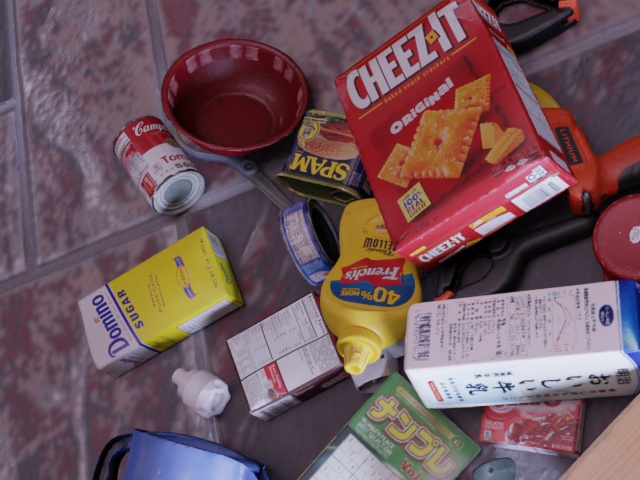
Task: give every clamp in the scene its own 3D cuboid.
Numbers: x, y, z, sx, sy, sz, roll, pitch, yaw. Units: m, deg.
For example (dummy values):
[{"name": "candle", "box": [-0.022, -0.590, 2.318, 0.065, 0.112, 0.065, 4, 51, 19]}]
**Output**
[{"name": "clamp", "box": [0.181, 0.007, 1.016, 0.120, 0.039, 0.171, 31, 85, 36]}, {"name": "clamp", "box": [0.166, -0.246, 1.121, 0.210, 0.036, 0.164, -4, 69, 23]}]

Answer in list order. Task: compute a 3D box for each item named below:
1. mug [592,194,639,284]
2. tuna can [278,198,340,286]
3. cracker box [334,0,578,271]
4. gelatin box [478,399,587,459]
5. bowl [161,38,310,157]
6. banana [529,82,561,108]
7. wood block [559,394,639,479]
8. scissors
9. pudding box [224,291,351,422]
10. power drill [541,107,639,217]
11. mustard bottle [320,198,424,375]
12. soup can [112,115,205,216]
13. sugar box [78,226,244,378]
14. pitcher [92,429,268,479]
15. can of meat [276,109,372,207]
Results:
[{"name": "mug", "box": [0.297, 0.006, 0.932, 0.117, 0.081, 0.093, -20, 63, 19]}, {"name": "tuna can", "box": [-0.007, 0.001, 1.084, 0.034, 0.086, 0.086, -24, 62, 15]}, {"name": "cracker box", "box": [0.117, -0.105, 0.992, 0.164, 0.072, 0.214, -33, 56, 23]}, {"name": "gelatin box", "box": [0.192, 0.152, 0.958, 0.089, 0.030, 0.073, 3, 71, 27]}, {"name": "bowl", "box": [-0.093, -0.146, 1.180, 0.162, 0.055, 0.162, 2, 56, -3]}, {"name": "banana", "box": [0.174, -0.137, 1.075, 0.198, 0.037, 0.069, 29, 84, 32]}, {"name": "wood block", "box": [0.302, 0.160, 0.865, 0.206, 0.090, 0.091, -47, 57, 3]}, {"name": "scissors", "box": [-0.074, -0.096, 1.192, 0.202, 0.016, 0.096, 30, 63, 16]}, {"name": "pudding box", "box": [-0.031, 0.117, 1.079, 0.113, 0.039, 0.090, -29, 60, 12]}, {"name": "power drill", "box": [0.299, -0.112, 0.977, 0.188, 0.057, 0.184, -19, 62, 9]}, {"name": "mustard bottle", "box": [0.051, 0.046, 1.011, 0.096, 0.058, 0.191, 8, 49, 11]}, {"name": "soup can", "box": [-0.184, -0.085, 1.216, 0.068, 0.068, 0.102, -43, 59, 6]}, {"name": "sugar box", "box": [-0.177, 0.069, 1.166, 0.176, 0.048, 0.093, -30, 60, 12]}, {"name": "pitcher", "box": [-0.155, 0.306, 1.020, 0.149, 0.144, 0.243, -11, 61, 69]}, {"name": "can of meat", "box": [0.017, -0.086, 1.124, 0.102, 0.057, 0.084, 15, 75, 30]}]
